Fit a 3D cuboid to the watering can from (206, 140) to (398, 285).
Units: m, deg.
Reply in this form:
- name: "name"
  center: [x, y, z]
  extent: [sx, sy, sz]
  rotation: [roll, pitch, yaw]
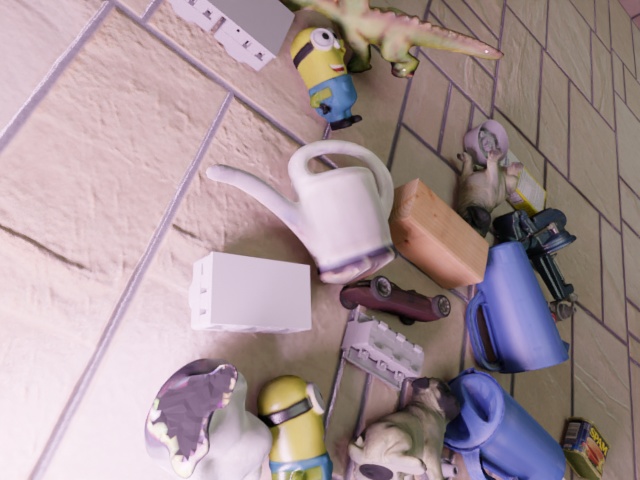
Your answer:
- name: "watering can"
  center: [0.002, -0.039, 0.773]
  extent: [0.350, 0.103, 0.225]
  rotation: [-15, 85, -42]

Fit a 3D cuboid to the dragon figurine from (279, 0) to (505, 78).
- name: "dragon figurine"
  center: [0.109, -0.385, 0.868]
  extent: [0.241, 0.411, 0.123]
  rotation: [34, 65, -74]

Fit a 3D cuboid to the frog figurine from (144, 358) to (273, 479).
- name: "frog figurine"
  center: [-0.122, 0.218, 0.600]
  extent: [0.156, 0.122, 0.140]
  rotation: [65, 25, -54]
